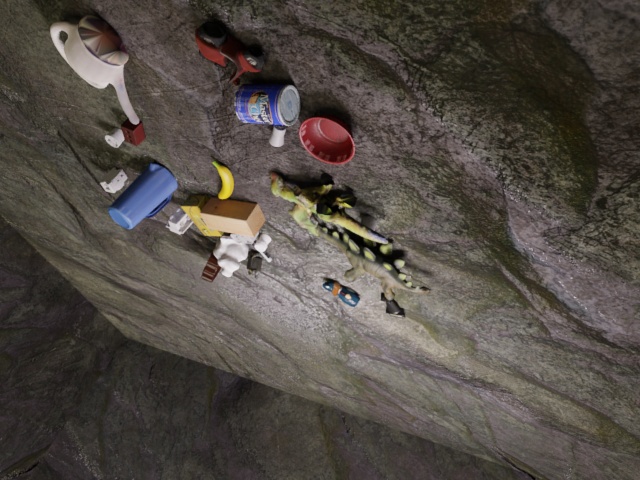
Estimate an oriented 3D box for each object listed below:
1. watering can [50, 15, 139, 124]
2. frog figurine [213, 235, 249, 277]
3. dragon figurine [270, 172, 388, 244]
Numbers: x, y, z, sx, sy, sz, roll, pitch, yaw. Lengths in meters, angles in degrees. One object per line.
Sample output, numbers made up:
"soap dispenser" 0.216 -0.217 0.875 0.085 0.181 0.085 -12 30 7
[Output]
"watering can" -0.625 -0.502 1.497 0.222 0.106 0.343 -18 -56 47
"frog figurine" -0.349 0.063 2.022 0.137 0.160 0.122 6 -2 -41
"dragon figurine" 0.005 -0.081 1.615 0.410 0.124 0.239 40 -25 -3
